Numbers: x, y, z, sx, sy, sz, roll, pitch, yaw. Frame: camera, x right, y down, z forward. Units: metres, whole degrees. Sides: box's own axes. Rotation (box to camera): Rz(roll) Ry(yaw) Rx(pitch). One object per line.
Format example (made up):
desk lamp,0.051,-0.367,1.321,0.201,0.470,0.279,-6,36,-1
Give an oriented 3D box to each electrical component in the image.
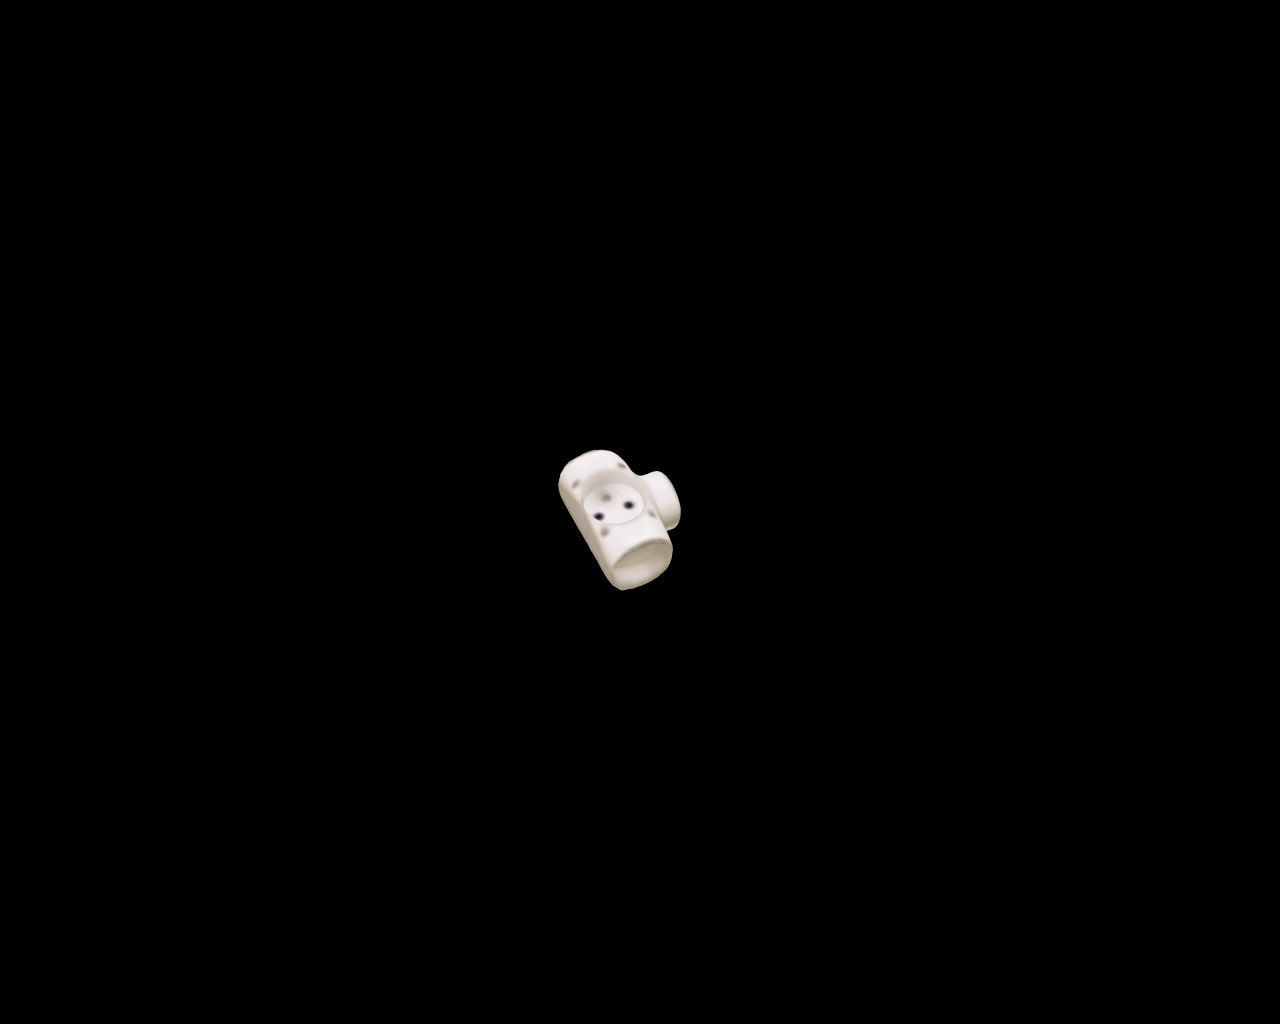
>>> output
electrical component,0.001,-0.003,0.650,0.079,0.077,0.044,-21,-36,-16
